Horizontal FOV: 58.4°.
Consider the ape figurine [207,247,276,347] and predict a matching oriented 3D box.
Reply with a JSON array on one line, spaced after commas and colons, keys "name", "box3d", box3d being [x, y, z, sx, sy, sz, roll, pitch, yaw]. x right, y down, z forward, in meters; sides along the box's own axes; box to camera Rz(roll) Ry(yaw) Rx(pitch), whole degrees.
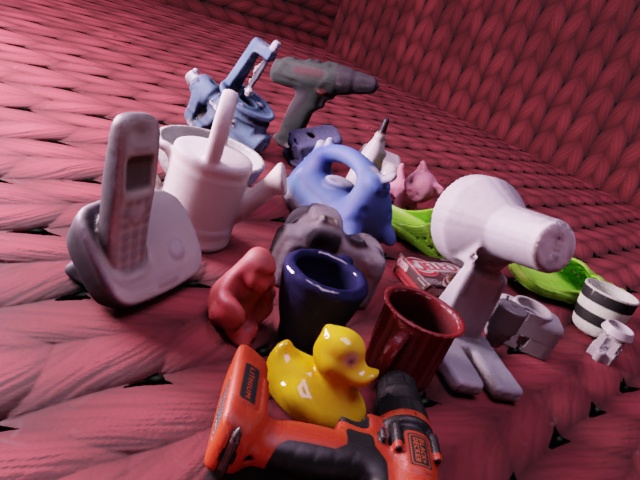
[{"name": "ape figurine", "box3d": [-0.073, 0.050, 0.582, 0.078, 0.092, 0.076, -2, 33, -45]}]

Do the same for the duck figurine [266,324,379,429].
[{"name": "duck figurine", "box3d": [0.005, 0.114, 0.518, 0.104, 0.086, 0.078, 30, 24, 17]}]

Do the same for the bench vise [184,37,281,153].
[{"name": "bench vise", "box3d": [-0.168, -0.297, 1.101, 0.207, 0.220, 0.121, 22, 23, -1]}]

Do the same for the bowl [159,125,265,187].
[{"name": "bowl", "box3d": [-0.172, -0.109, 0.867, 0.167, 0.075, 0.167, 19, 23, -8]}]

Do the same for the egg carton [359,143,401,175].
[{"name": "egg carton", "box3d": [0.126, -0.156, 1.251, 0.107, 0.069, 0.150, 20, 23, -5]}]

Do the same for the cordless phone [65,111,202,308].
[{"name": "cordless phone", "box3d": [-0.167, -0.036, 0.566, 0.094, 0.185, 0.148, 28, 23, 13]}]

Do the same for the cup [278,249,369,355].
[{"name": "cup", "box3d": [-0.002, 0.066, 0.607, 0.091, 0.095, 0.118, 27, 23, 12]}]

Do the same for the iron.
[{"name": "iron", "box3d": [0.027, -0.093, 0.927, 0.119, 0.141, 0.257, 2, 30, -40]}]

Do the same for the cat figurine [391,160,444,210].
[{"name": "cat figurine", "box3d": [0.182, -0.106, 1.129, 0.067, 0.118, 0.127, 8, 27, -31]}]

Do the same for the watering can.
[{"name": "watering can", "box3d": [-0.127, -0.090, 0.710, 0.173, 0.194, 0.100, 9, 26, -29]}]

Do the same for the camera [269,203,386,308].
[{"name": "camera", "box3d": [0.007, 0.003, 0.749, 0.143, 0.101, 0.136, 17, 23, -13]}]

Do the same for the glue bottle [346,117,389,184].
[{"name": "glue bottle", "box3d": [0.093, -0.145, 1.062, 0.037, 0.173, 0.078, 34, 25, 26]}]

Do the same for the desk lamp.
[{"name": "desk lamp", "box3d": [0.204, 0.044, 0.690, 0.118, 0.213, 0.203, 13, 24, -22]}]

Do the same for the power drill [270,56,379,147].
[{"name": "power drill", "box3d": [-0.011, -0.293, 1.251, 0.229, 0.208, 0.075, 22, 23, -1]}]

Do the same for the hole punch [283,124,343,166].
[{"name": "hole punch", "box3d": [-0.016, -0.198, 1.188, 0.101, 0.091, 0.108, 12, 25, -23]}]
